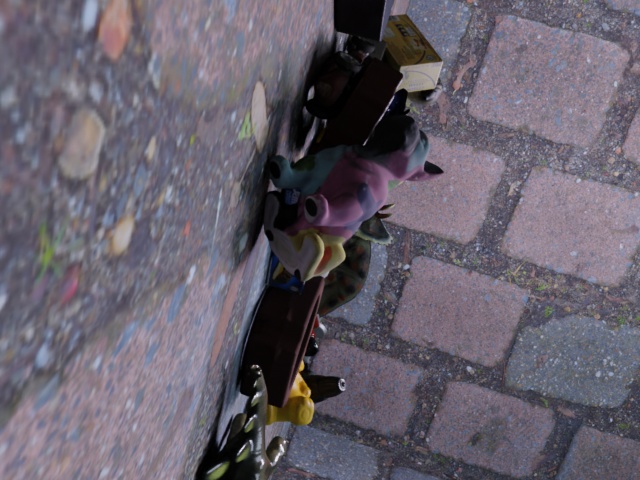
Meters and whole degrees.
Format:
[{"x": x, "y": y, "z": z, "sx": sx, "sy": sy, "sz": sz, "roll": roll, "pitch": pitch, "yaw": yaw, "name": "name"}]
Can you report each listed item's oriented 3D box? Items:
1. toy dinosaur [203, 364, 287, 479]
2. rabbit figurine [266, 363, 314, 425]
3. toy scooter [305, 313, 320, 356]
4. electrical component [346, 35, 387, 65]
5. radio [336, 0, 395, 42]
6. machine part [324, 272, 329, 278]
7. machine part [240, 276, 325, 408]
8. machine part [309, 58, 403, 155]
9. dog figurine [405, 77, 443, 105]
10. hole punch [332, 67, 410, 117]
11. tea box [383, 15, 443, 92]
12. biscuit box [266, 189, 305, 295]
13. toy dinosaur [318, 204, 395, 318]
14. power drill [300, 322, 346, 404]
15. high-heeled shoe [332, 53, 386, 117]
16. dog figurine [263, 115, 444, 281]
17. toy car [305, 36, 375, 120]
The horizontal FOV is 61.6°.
[{"x": -0.128, "y": 0.373, "z": 0.850, "sx": 0.198, "sy": 0.105, "sz": 0.470, "roll": -46, "pitch": 149, "yaw": -71, "name": "toy dinosaur"}, {"x": -0.071, "y": 0.282, "z": 1.125, "sx": 0.162, "sy": 0.122, "sz": 0.173, "roll": -56, "pitch": 143, "yaw": -82, "name": "rabbit figurine"}, {"x": -0.041, "y": 0.139, "z": 1.111, "sx": 0.135, "sy": 0.075, "sz": 0.183, "roll": -104, "pitch": -175, "yaw": -52, "name": "toy scooter"}, {"x": 0.081, "y": -0.343, "z": 0.939, "sx": 0.045, "sy": 0.078, "sz": 0.102, "roll": -26, "pitch": -146, "yaw": 58, "name": "electrical component"}, {"x": 0.085, "y": -0.406, "z": 0.732, "sx": 0.131, "sy": 0.073, "sz": 0.229, "roll": 70, "pitch": 36, "yaw": -80, "name": "radio"}, {"x": -0.002, "y": -0.003, "z": 1.084, "sx": 0.079, "sy": 0.079, "sz": 0.243, "roll": -66, "pitch": 171, "yaw": -52, "name": "machine part"}, {"x": -0.064, "y": 0.161, "z": 0.917, "sx": 0.201, "sy": 0.087, "sz": 0.200, "roll": -68, "pitch": 174, "yaw": -55, "name": "machine part"}, {"x": 0.051, "y": -0.178, "z": 0.772, "sx": 0.179, "sy": 0.056, "sz": 0.179, "roll": -57, "pitch": -174, "yaw": 9, "name": "machine part"}, {"x": 0.166, "y": -0.329, "z": 1.192, "sx": 0.172, "sy": 0.191, "sz": 0.121, "roll": -46, "pitch": 153, "yaw": -82, "name": "dog figurine"}, {"x": 0.078, "y": -0.220, "z": 0.901, "sx": 0.142, "sy": 0.092, "sz": 0.116, "roll": -30, "pitch": -147, "yaw": 36, "name": "hole punch"}, {"x": 0.160, "y": -0.372, "z": 1.072, "sx": 0.068, "sy": 0.098, "sz": 0.170, "roll": 100, "pitch": -25, "yaw": -53, "name": "tea box"}, {"x": -0.033, "y": -0.014, "z": 0.813, "sx": 0.063, "sy": 0.059, "sz": 0.202, "roll": -66, "pitch": 171, "yaw": -53, "name": "biscuit box"}, {"x": 0.054, "y": 0.061, "z": 1.272, "sx": 0.131, "sy": 0.192, "sz": 0.404, "roll": -14, "pitch": 120, "yaw": -82, "name": "toy dinosaur"}, {"x": -0.028, "y": 0.292, "z": 1.259, "sx": 0.232, "sy": 0.086, "sz": 0.207, "roll": -29, "pitch": -138, "yaw": 30, "name": "power drill"}, {"x": 0.052, "y": -0.264, "z": 1.040, "sx": 0.248, "sy": 0.086, "sz": 0.145, "roll": -55, "pitch": -145, "yaw": 19, "name": "high-heeled shoe"}, {"x": 0.049, "y": -0.060, "z": 0.674, "sx": 0.219, "sy": 0.109, "sz": 0.191, "roll": -22, "pitch": 142, "yaw": -30, "name": "dog figurine"}, {"x": 0.029, "y": -0.239, "z": 0.767, "sx": 0.089, "sy": 0.053, "sz": 0.202, "roll": -58, "pitch": -175, "yaw": 34, "name": "toy car"}]
